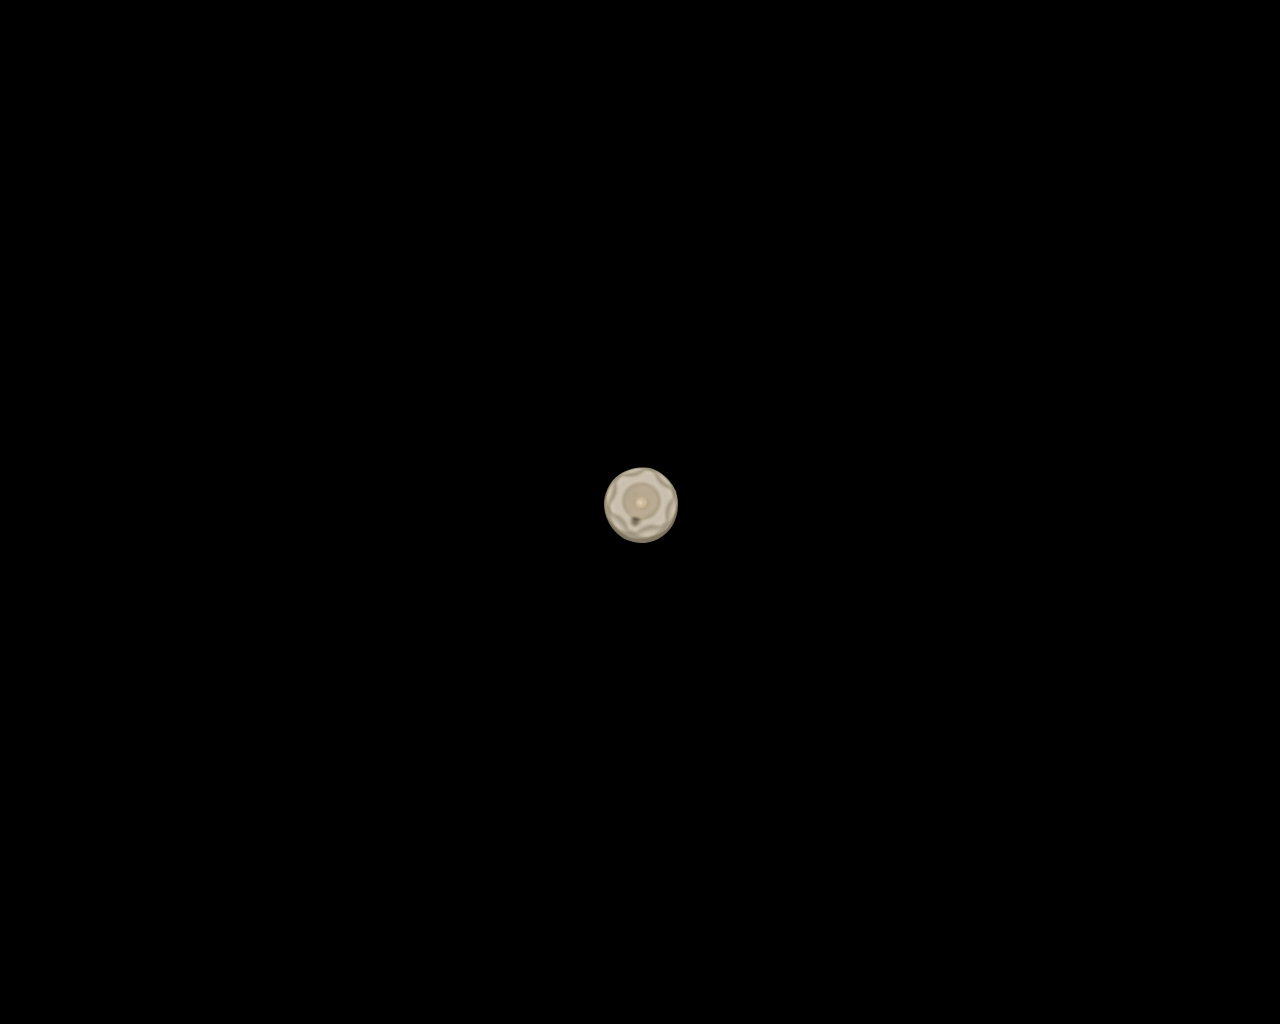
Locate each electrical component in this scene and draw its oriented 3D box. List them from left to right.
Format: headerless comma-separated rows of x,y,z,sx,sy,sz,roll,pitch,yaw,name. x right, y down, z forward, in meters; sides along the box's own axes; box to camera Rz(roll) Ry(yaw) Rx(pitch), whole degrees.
0.001,-0.003,0.650,0.043,0.043,0.062,0,-8,0,electrical component
